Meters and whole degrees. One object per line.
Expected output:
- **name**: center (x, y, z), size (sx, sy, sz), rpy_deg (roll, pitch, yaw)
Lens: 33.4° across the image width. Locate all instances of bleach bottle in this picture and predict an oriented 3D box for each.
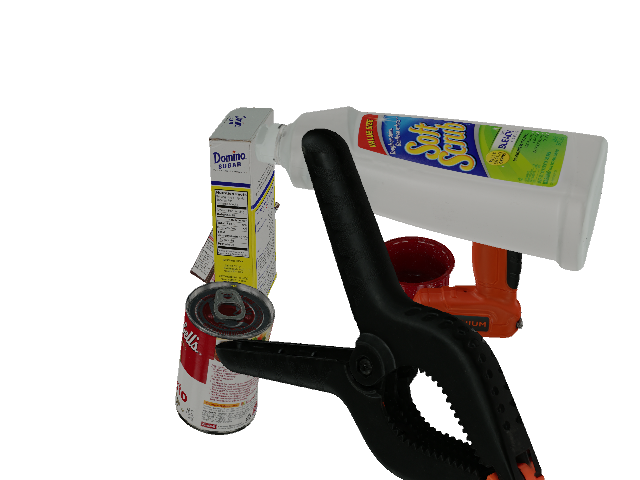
- **bleach bottle**: center (0.070, -0.048, 0.764), size (0.251, 0.068, 0.102), rpy_deg (10, 41, 17)

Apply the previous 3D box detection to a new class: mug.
- **mug**: center (0.110, 0.059, 1.190), size (0.093, 0.081, 0.117), rpy_deg (-26, 41, -30)

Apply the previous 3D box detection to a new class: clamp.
- **clamp**: center (0.033, 0.051, 0.553), size (0.210, 0.165, 0.036), rpy_deg (36, 33, 32)

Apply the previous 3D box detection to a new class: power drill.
- **power drill**: center (0.125, -0.005, 0.977), size (0.184, 0.188, 0.057), rpy_deg (4, 26, 2)

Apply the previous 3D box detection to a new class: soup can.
- **soup can**: center (-0.075, 0.092, 0.830), size (0.068, 0.102, 0.068), rpy_deg (8, 34, -5)

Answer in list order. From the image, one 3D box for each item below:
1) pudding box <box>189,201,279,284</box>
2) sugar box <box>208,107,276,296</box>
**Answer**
- **pudding box**: center (-0.104, -0.003, 1.309), size (0.039, 0.090, 0.113), rpy_deg (34, 31, 7)
- **sugar box**: center (-0.071, -0.027, 0.992), size (0.048, 0.176, 0.093), rpy_deg (2, 25, 10)
